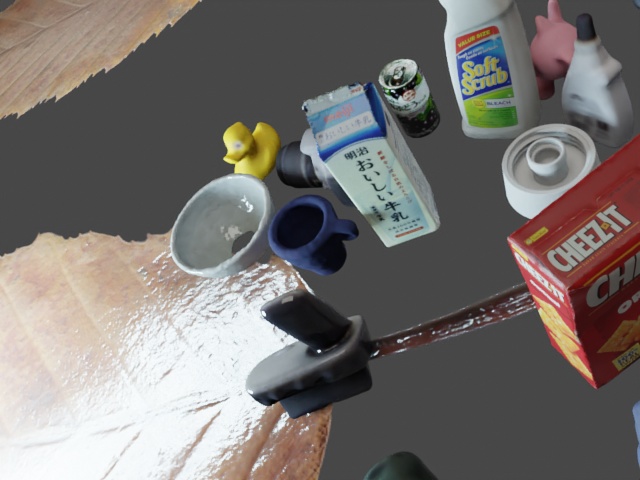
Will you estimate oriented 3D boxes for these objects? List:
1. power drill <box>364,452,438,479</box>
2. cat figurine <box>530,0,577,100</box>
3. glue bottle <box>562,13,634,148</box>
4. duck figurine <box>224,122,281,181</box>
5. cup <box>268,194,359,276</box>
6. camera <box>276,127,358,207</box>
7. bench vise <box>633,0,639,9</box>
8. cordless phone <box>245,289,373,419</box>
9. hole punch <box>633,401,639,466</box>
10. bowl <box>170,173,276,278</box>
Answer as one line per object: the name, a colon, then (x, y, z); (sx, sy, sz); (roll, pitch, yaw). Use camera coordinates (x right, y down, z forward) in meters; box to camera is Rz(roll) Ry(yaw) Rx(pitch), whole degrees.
power drill: (0.126, 0.260, 0.402); (0.075, 0.209, 0.228); (-44, 48, -2)
cat figurine: (0.288, -0.238, 0.700); (0.067, 0.118, 0.128); (-4, 58, 29)
glue bottle: (0.294, -0.173, 0.616); (0.037, 0.174, 0.078); (-46, 48, -4)
duck figurine: (-0.114, -0.149, 0.901); (0.077, 0.086, 0.105); (12, 67, 36)
cup: (0.007, 0.003, 0.721); (0.117, 0.095, 0.092); (-1, 59, 30)
camera: (0.009, -0.128, 0.804); (0.136, 0.101, 0.143); (0, 60, 31)
bench vise: (0.392, -0.247, 0.576); (0.121, 0.220, 0.207); (-13, 54, 23)
cordless phone: (-0.033, 0.111, 0.611); (0.147, 0.186, 0.094); (-29, 49, 11)
hole punch: (0.300, 0.169, 0.438); (0.101, 0.091, 0.108); (-18, 52, 20)
bowl: (-0.126, -0.010, 0.822); (0.167, 0.075, 0.167); (-15, 53, 22)
